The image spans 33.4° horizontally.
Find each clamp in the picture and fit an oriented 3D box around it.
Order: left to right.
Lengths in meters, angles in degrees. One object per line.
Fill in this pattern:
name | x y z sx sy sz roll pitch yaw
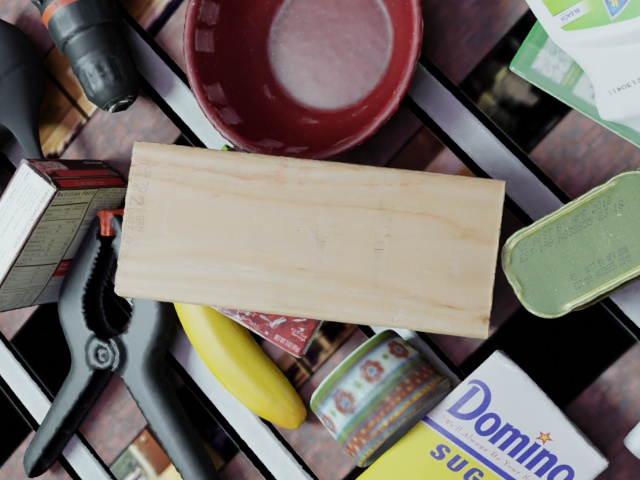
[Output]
clamp | -0.152 0.084 0.759 0.165 0.036 0.210 -5 91 25

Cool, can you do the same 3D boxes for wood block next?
wood block | -0.004 0.001 0.624 0.206 0.091 0.090 7 87 4

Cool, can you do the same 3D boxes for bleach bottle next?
bleach bottle | 0.143 -0.158 0.584 0.103 0.067 0.251 -24 89 53

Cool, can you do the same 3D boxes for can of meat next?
can of meat | 0.157 0.001 0.595 0.102 0.083 0.057 -32 80 21

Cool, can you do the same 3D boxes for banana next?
banana | -0.067 0.038 0.719 0.070 0.037 0.198 -18 85 23

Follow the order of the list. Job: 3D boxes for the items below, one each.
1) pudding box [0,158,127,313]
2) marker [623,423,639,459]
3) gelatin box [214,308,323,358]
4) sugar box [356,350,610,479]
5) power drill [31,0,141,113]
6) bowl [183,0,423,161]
pudding box | -0.194 -0.004 0.744 0.039 0.089 0.114 38 106 17
marker | 0.219 0.077 0.607 0.020 0.020 0.121 42 107 16
gelatin box | -0.032 0.023 0.688 0.089 0.030 0.073 30 85 6
sugar box | 0.075 0.157 0.634 0.176 0.048 0.093 -44 75 3
power drill | -0.120 -0.203 0.720 0.188 0.057 0.184 -29 80 22
bowl | -0.004 -0.127 0.675 0.162 0.055 0.162 1 93 23
